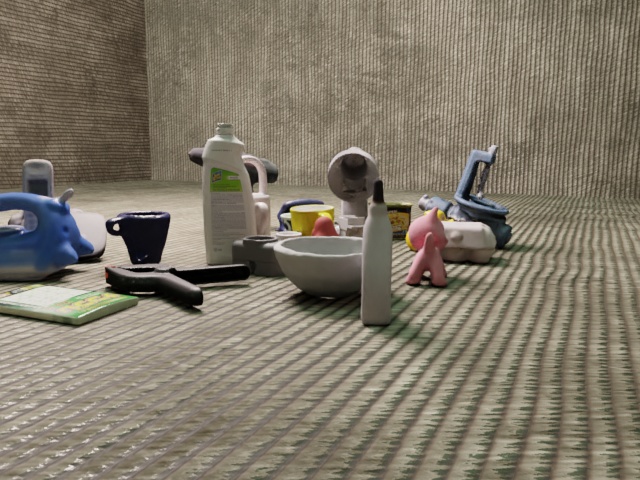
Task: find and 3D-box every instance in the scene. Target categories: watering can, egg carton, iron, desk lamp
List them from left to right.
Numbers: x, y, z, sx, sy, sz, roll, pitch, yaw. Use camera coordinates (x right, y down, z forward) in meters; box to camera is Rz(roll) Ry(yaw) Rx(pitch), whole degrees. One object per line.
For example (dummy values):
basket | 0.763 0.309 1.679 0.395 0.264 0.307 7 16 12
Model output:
iron | -0.512 -0.013 0.925 0.258 0.141 0.118 0 9 -5
watering can | -0.153 -0.070 1.140 0.172 0.194 0.101 6 11 32
desk lamp | 0.081 -0.117 1.387 0.118 0.213 0.203 1 9 4
egg carton | 0.260 0.003 1.101 0.150 0.069 0.107 3 9 13

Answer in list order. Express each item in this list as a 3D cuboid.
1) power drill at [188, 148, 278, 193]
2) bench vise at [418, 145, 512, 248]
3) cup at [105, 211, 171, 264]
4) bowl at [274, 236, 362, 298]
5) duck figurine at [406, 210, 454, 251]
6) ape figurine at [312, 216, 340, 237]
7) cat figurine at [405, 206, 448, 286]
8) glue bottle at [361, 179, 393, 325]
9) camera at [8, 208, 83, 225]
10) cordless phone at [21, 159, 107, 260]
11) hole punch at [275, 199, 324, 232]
power drill | -0.215 -0.126 1.442 0.230 0.208 0.075 -5 11 -29
bench vise | 0.315 -0.097 1.251 0.207 0.220 0.122 3 10 16
cup | -0.318 0.000 1.003 0.091 0.095 0.118 8 12 38
bowl | 0.017 0.042 0.827 0.167 0.075 0.167 1 9 0
duck figurine | 0.232 -0.021 1.194 0.104 0.086 0.077 1 9 2
ape figurine | 0.009 0.004 1.010 0.078 0.092 0.076 -3 10 -18
cat figurine | 0.174 0.005 0.926 0.067 0.118 0.128 2 9 10
glue bottle | 0.070 0.012 0.701 0.037 0.173 0.078 1 9 4
camera | -0.556 -0.033 1.178 0.143 0.101 0.136 -4 10 -24
cordless phone | -0.470 -0.054 1.046 0.148 0.185 0.094 -3 10 -22
hole punch | -0.050 -0.058 1.398 0.109 0.091 0.101 -2 10 -18
